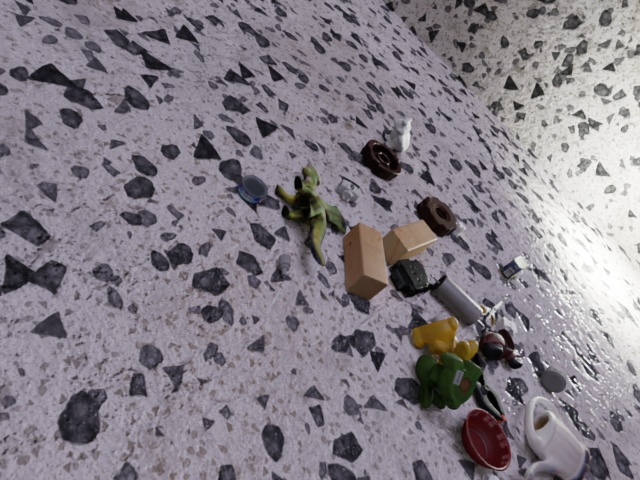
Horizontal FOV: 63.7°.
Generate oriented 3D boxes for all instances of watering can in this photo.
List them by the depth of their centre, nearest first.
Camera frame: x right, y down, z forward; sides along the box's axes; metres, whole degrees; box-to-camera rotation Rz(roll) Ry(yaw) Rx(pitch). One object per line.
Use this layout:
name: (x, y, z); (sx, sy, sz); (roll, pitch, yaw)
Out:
watering can: (0.665, 0.610, 1.475); (0.224, 0.102, 0.354); (44, 37, 0)

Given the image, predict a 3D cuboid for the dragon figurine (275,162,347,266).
dragon figurine: (0.005, -0.078, 1.558); (0.242, 0.120, 0.418); (13, 47, -45)

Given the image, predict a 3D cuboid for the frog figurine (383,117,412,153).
frog figurine: (0.349, -0.453, 2.185); (0.122, 0.156, 0.140); (40, 37, -7)
